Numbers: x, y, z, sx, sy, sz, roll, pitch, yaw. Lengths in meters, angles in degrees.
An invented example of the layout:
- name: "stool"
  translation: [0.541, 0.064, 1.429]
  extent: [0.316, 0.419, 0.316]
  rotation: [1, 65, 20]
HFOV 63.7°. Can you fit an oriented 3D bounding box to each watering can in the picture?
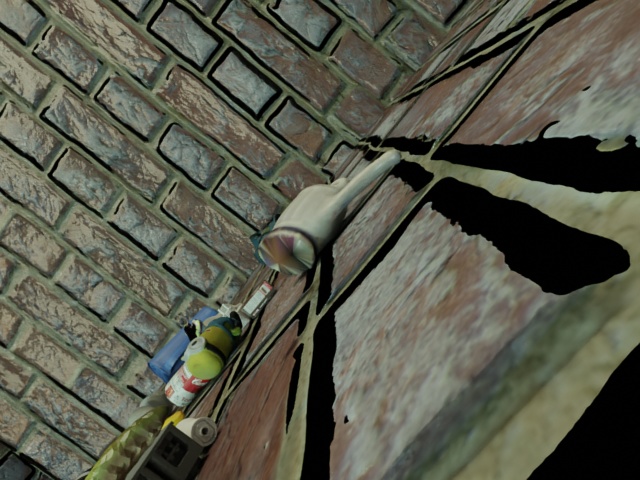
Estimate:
- name: "watering can"
  translation: [0.003, -0.050, 0.990]
  extent: [0.343, 0.103, 0.229]
  rotation: [-29, 21, 52]

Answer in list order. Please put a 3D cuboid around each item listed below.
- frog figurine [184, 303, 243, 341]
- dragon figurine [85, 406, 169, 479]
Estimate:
- name: "frog figurine"
  translation: [-0.266, 0.239, 1.384]
  extent: [0.160, 0.125, 0.134]
  rotation: [-11, -30, -34]
- name: "dragon figurine"
  translation: [-0.214, 0.325, 0.333]
  extent: [0.414, 0.120, 0.244]
  rotation: [-53, 33, -13]
